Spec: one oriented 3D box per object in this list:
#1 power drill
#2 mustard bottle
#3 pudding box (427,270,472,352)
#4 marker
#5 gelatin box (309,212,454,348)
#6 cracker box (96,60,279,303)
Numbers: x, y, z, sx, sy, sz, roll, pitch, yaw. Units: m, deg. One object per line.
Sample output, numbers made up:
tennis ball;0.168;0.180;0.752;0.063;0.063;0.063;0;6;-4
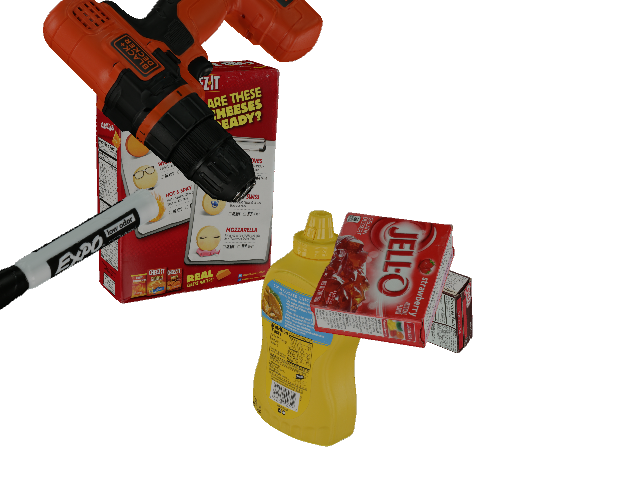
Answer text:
power drill;-0.079;-0.132;0.778;0.187;0.184;0.057;-44;-1;-42
mustard bottle;-0.008;0.068;0.888;0.096;0.192;0.058;21;25;39
pudding box;0.113;0.066;1.183;0.114;0.090;0.039;19;46;29
marker;-0.139;0.005;0.587;0.020;0.020;0.120;0;27;46
gelatin box;0.041;0.023;0.686;0.073;0.030;0.089;8;46;18
cracker box;-0.128;-0.060;1.021;0.163;0.214;0.072;-9;21;-31
